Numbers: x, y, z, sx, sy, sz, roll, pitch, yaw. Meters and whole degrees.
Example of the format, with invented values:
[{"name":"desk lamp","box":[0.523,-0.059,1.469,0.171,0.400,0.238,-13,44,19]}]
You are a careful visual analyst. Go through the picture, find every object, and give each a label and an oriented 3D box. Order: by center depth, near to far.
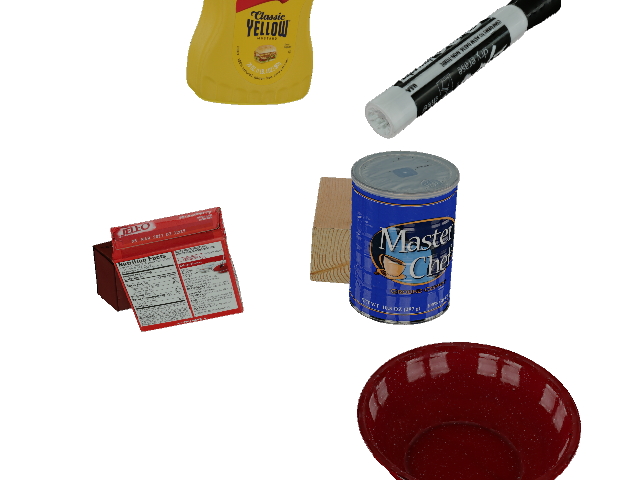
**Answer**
[{"name":"marker","box":[0.069,-0.087,0.493,0.121,0.020,0.020,-38,17,-23]},{"name":"gelatin box","box":[-0.094,0.020,0.712,0.073,0.030,0.089,-11,-38,-2]},{"name":"bowl","box":[0.107,0.147,0.790,0.162,0.055,0.162,-1,36,0]},{"name":"mustard bottle","box":[-0.043,-0.198,0.792,0.096,0.192,0.058,-3,29,-24]},{"name":"foam brick","box":[-0.171,0.027,1.021,0.078,0.051,0.053,-15,25,-30]},{"name":"coffee can","box":[0.080,-0.004,1.040,0.103,0.140,0.103,0,27,0]},{"name":"wood block","box":[0.037,-0.019,1.648,0.091,0.090,0.206,4,25,1]}]
